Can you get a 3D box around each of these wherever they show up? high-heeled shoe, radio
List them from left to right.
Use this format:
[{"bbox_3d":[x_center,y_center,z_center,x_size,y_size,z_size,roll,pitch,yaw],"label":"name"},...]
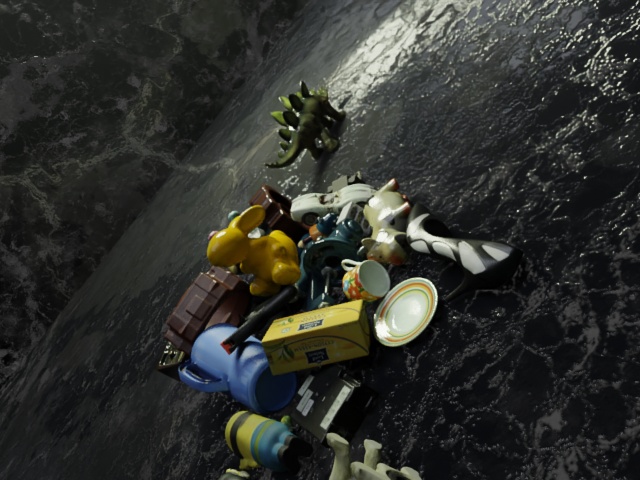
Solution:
[{"bbox_3d":[-0.324,0.240,1.374,0.131,0.073,0.230,-24,36,39],"label":"radio"},{"bbox_3d":[0.224,-0.012,0.863,0.145,0.086,0.249,-47,38,31],"label":"high-heeled shoe"}]

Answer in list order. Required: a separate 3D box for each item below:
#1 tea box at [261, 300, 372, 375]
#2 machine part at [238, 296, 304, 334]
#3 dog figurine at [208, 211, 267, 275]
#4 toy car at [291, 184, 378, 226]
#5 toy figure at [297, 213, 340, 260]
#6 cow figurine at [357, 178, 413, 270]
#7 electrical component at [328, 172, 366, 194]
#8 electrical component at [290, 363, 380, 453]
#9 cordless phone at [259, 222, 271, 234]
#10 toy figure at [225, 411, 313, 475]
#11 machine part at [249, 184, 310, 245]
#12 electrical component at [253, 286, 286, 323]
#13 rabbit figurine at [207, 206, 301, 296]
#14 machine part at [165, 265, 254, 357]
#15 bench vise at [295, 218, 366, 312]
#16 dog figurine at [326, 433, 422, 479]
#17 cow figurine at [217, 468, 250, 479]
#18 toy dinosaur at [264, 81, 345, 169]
[{"bbox_3d":[-0.002,0.164,0.911,0.170,0.068,0.098,-14,11,10],"label":"tea box"},{"bbox_3d":[-0.106,0.151,1.163,0.139,0.039,0.084,-29,32,-18],"label":"machine part"},{"bbox_3d":[-0.152,0.035,1.268,0.219,0.191,0.108,28,59,36],"label":"dog figurine"},{"bbox_3d":[0.032,-0.082,1.207,0.202,0.056,0.073,-12,32,8],"label":"toy car"},{"bbox_3d":[-0.002,-0.005,1.194,0.064,0.058,0.154,-36,-7,-41],"label":"toy figure"},{"bbox_3d":[0.129,-0.022,1.028,0.127,0.085,0.195,-34,33,15],"label":"cow figurine"},{"bbox_3d":[0.065,-0.122,1.293,0.102,0.045,0.078,-28,62,40],"label":"electrical component"},{"bbox_3d":[0.017,0.262,0.866,0.115,0.058,0.134,-53,27,-11],"label":"electrical component"},{"bbox_3d":[-0.181,-0.019,1.484,0.184,0.088,0.146,-24,37,47],"label":"cordless phone"},{"bbox_3d":[-0.090,0.333,0.897,0.082,0.089,0.180,-20,3,-36],"label":"toy figure"},{"bbox_3d":[-0.088,-0.055,1.295,0.056,0.179,0.179,-48,27,11],"label":"machine part"},{"bbox_3d":[-0.118,0.128,1.241,0.075,0.047,0.119,-2,52,57],"label":"electrical component"},{"bbox_3d":[-0.131,0.017,1.030,0.122,0.173,0.162,-26,59,53],"label":"rabbit figurine"},{"bbox_3d":[-0.246,0.165,1.220,0.087,0.201,0.201,30,81,18],"label":"machine part"},{"bbox_3d":[0.002,0.073,1.063,0.223,0.128,0.241,-38,26,28],"label":"bench vise"},{"bbox_3d":[0.044,0.368,0.674,0.172,0.121,0.190,18,84,64],"label":"dog figurine"},{"bbox_3d":[-0.122,0.426,0.860,0.167,0.068,0.098,-11,40,49],"label":"cow figurine"},{"bbox_3d":[-0.045,-0.324,1.537,0.105,0.198,0.471,-31,31,38],"label":"toy dinosaur"}]
